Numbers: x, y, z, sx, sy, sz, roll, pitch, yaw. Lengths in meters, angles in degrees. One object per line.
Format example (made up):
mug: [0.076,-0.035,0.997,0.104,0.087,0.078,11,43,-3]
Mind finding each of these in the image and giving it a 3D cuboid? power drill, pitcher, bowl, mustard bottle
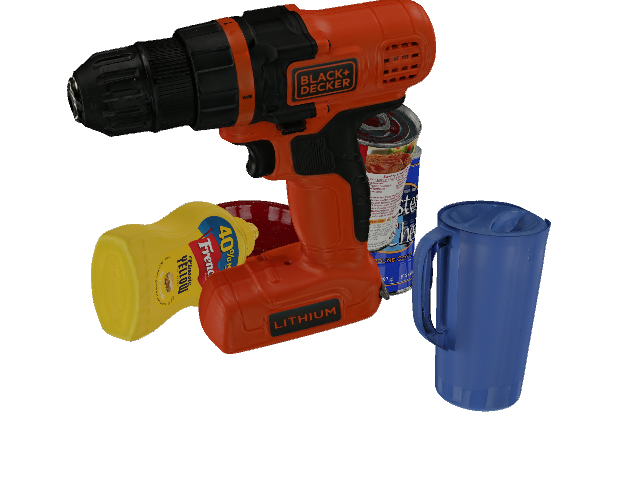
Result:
power drill: [-0.031,-0.030,0.558,0.184,0.188,0.057,-12,40,-16]
pitcher: [0.191,0.081,1.296,0.149,0.243,0.144,7,20,13]
bowl: [-0.081,0.006,1.321,0.162,0.055,0.162,4,25,-2]
mustard bottle: [-0.121,0.016,0.967,0.058,0.096,0.191,12,22,32]

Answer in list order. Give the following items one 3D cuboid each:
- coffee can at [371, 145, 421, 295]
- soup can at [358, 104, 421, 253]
coffee can: [0.045,-0.025,1.062,0.103,0.140,0.103,2,14,-1]
soup can: [0.033,-0.049,0.806,0.068,0.102,0.068,6,38,-5]
